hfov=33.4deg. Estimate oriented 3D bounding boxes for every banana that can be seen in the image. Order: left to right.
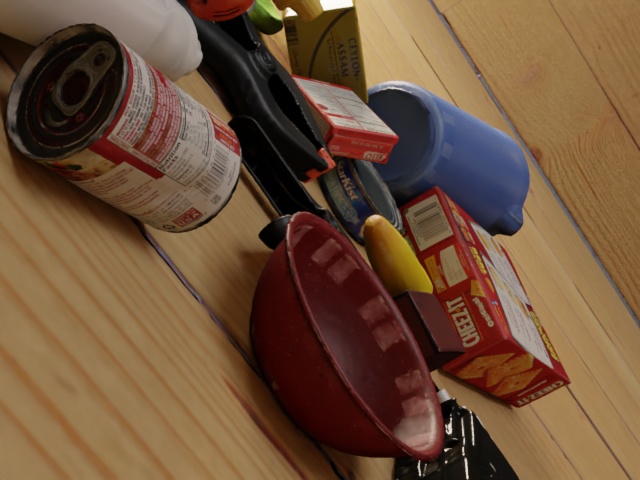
[{"bbox_3d":[0.063,0.025,0.861,0.069,0.037,0.197,60,4,10],"label":"banana"}]

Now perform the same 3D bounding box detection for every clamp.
[{"bbox_3d":[-0.057,-0.139,0.824,0.210,0.036,0.164,52,25,-22],"label":"clamp"},{"bbox_3d":[-0.005,0.001,0.731,0.171,0.039,0.120,47,21,-35],"label":"clamp"}]

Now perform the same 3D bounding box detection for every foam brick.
[{"bbox_3d":[0.066,0.072,0.790,0.053,0.051,0.078,63,17,16],"label":"foam brick"}]

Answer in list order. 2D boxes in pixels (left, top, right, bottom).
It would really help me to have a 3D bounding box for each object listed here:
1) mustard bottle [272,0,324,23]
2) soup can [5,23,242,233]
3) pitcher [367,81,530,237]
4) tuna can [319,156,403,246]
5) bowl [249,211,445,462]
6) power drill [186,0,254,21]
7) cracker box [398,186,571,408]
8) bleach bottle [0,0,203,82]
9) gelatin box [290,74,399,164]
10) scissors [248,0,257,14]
[{"bbox_3d":[-0.061,-0.252,0.832,0.191,0.058,0.096,52,5,-14],"label":"mustard bottle"},{"bbox_3d":[-0.091,-0.050,0.516,0.102,0.069,0.068,35,29,-56],"label":"soup can"},{"bbox_3d":[0.108,-0.085,1.082,0.242,0.149,0.145,18,72,-61],"label":"pitcher"},{"bbox_3d":[0.035,-0.038,0.925,0.086,0.034,0.086,51,18,-24],"label":"tuna can"},{"bbox_3d":[0.007,0.066,0.621,0.162,0.055,0.162,51,18,-24],"label":"bowl"},{"bbox_3d":[-0.077,-0.242,0.619,0.187,0.057,0.184,96,-22,-80],"label":"power drill"},{"bbox_3d":[0.152,0.063,1.027,0.213,0.072,0.164,34,31,-58],"label":"cracker box"},{"bbox_3d":[-0.126,-0.128,0.550,0.103,0.068,0.250,51,11,21],"label":"bleach bottle"},{"bbox_3d":[0.013,-0.102,0.902,0.073,0.030,0.089,6,34,-39],"label":"gelatin box"},{"bbox_3d":[-0.075,-0.268,0.926,0.096,0.016,0.201,36,48,-29],"label":"scissors"}]
